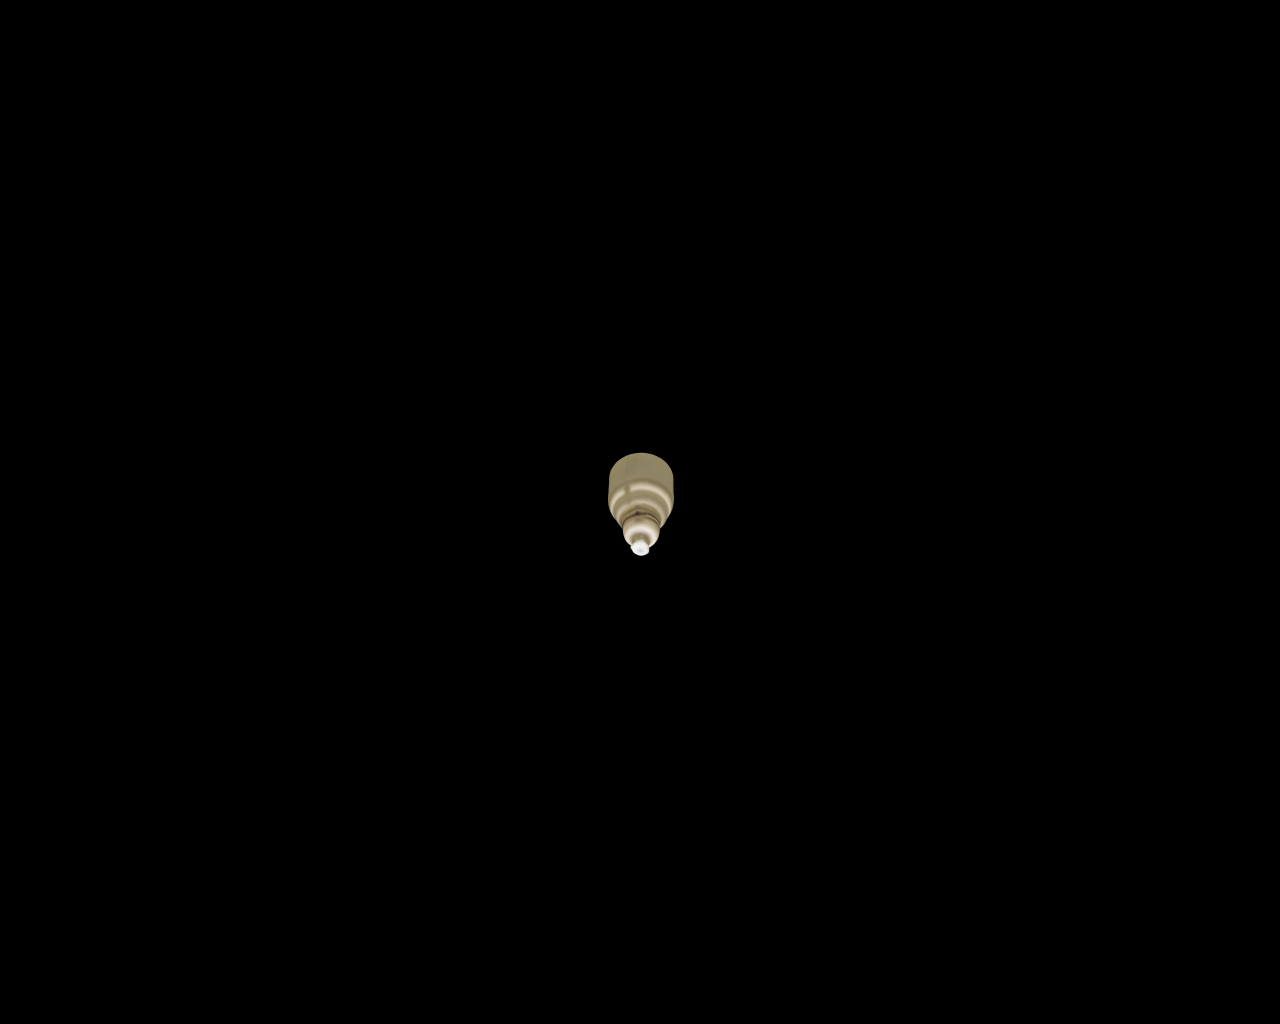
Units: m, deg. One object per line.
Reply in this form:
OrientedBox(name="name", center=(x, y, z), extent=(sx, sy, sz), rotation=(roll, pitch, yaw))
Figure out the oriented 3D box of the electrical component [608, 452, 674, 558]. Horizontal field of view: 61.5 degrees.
OrientedBox(name="electrical component", center=(0.001, -0.003, 0.650), extent=(0.040, 0.040, 0.078), rotation=(0, 39, 0))
